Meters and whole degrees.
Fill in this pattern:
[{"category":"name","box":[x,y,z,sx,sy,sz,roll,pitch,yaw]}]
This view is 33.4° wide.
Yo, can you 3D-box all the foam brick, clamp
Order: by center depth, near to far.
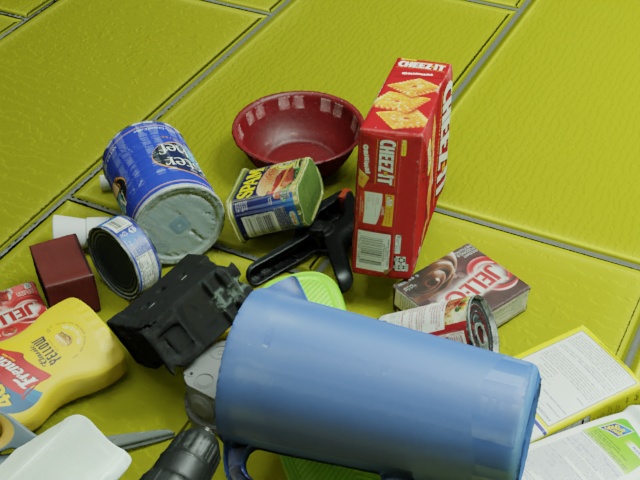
[{"category":"foam brick","box":[-0.267,0.040,1.120,0.051,0.053,0.078,-17,41,-18]},{"category":"clamp","box":[-0.008,0.001,1.166,0.120,0.039,0.171,3,34,14]}]

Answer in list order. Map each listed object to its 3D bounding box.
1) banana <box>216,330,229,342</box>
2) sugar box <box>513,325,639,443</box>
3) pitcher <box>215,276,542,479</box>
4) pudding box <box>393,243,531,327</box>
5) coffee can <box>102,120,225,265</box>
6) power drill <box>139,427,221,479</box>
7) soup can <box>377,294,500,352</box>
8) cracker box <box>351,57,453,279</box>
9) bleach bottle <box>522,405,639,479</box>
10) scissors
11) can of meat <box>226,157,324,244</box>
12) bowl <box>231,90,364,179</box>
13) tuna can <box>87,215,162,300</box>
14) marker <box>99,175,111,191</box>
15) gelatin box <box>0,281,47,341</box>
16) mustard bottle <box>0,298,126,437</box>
[{"category":"banana","box":[-0.040,0.093,1.061,0.198,0.037,0.069,0,57,4]},{"category":"sugar box","box":[0.196,0.150,0.973,0.176,0.048,0.093,-22,43,-17]},{"category":"pitcher","box":[0.044,0.135,0.848,0.243,0.149,0.144,12,23,16]},{"category":"pudding box","box":[0.144,0.059,1.088,0.113,0.039,0.090,-29,47,-28]},{"category":"coffee can","box":[-0.176,-0.055,1.190,0.102,0.103,0.140,-16,42,-16]},{"category":"power drill","box":[-0.161,0.231,0.791,0.057,0.188,0.184,44,44,-10]},{"category":"soup can","box":[0.107,0.094,0.997,0.102,0.068,0.068,-15,33,28]},{"category":"cracker box","box":[0.091,-0.081,1.132,0.072,0.164,0.213,9,30,12]},{"category":"bleach bottle","box":[0.235,0.202,0.895,0.250,0.068,0.103,-17,42,-20]},{"category":"scissors","box":[-0.239,0.173,0.953,0.201,0.016,0.096,-22,83,-20]},{"category":"can of meat","box":[-0.048,-0.046,1.184,0.084,0.057,0.102,-11,28,19]},{"category":"bowl","box":[-0.025,-0.117,1.294,0.162,0.055,0.162,-1,40,1]},{"category":"tuna can","box":[-0.204,0.018,1.118,0.086,0.086,0.033,30,48,33]},{"category":"marker","box":[-0.203,-0.075,1.281,0.121,0.020,0.020,-7,40,-6]},{"category":"gelatin box","box":[-0.321,0.085,1.085,0.089,0.030,0.073,-19,43,-19]},{"category":"mustard bottle","box":[-0.285,0.134,1.001,0.191,0.058,0.096,-32,62,-30]}]
